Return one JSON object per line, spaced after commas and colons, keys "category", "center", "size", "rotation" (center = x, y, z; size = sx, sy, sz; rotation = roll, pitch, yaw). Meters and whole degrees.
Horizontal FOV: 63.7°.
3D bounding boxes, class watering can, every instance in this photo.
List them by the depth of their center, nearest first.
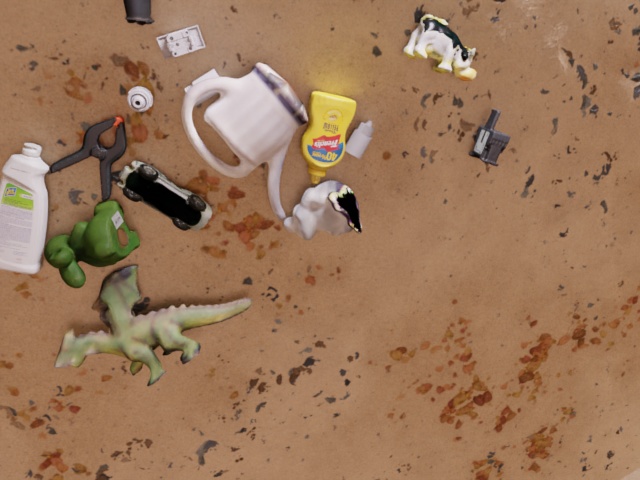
{"category": "watering can", "center": [-0.117, -0.205, 1.049], "size": [0.342, 0.224, 0.106], "rotation": [46, 4, -36]}

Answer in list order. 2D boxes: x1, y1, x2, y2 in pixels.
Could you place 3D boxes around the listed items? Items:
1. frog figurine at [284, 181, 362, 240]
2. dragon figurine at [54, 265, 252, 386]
{"category": "frog figurine", "center": [0.003, -0.058, 1.149], "size": [0.158, 0.125, 0.135], "rotation": [-18, -37, 35]}
{"category": "dragon figurine", "center": [-0.379, 0.167, 1.130], "size": [0.412, 0.240, 0.123], "rotation": [-35, 17, -9]}
